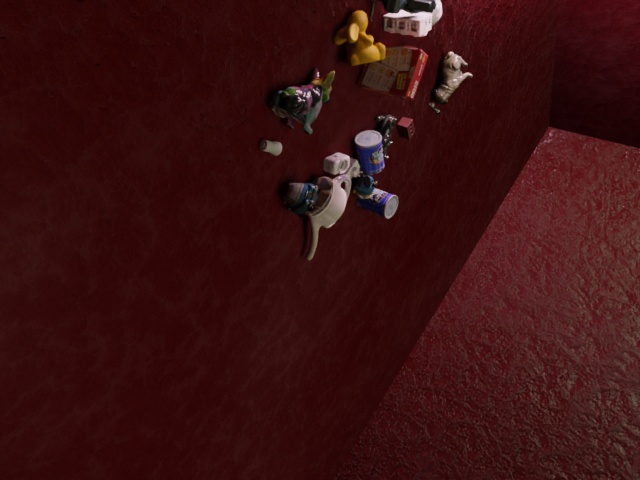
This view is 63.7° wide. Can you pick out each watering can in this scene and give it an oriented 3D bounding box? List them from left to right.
[{"bbox_3d":[0.006,-0.095,1.879,0.349,0.105,0.222,-61,150,-3],"label":"watering can"}]

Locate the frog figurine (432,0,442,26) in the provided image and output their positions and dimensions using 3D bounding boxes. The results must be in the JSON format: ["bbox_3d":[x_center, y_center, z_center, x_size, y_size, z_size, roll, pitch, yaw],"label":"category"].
[{"bbox_3d":[0.391,-0.851,1.952,0.134,0.123,0.162,96,20,-60],"label":"frog figurine"}]
